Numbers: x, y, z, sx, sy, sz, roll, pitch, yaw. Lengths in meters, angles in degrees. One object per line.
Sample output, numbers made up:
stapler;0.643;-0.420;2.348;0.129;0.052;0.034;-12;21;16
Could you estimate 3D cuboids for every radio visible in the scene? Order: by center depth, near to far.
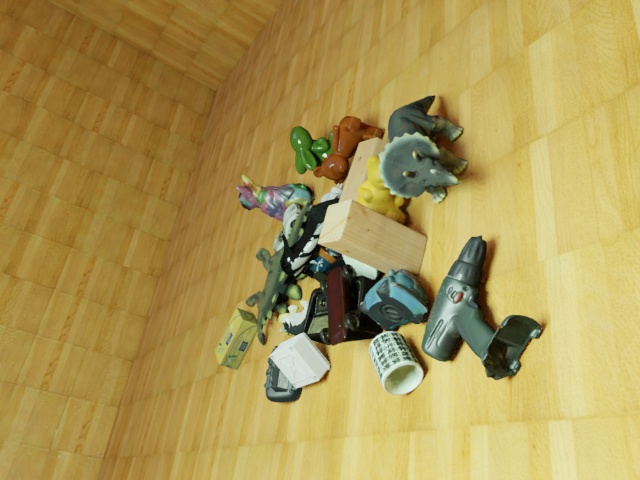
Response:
radio;0.054;0.166;1.252;0.230;0.073;0.131;-21;52;53

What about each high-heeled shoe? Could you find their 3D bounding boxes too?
high-heeled shoe;-0.003;-0.004;1.424;0.249;0.145;0.086;-31;37;-16

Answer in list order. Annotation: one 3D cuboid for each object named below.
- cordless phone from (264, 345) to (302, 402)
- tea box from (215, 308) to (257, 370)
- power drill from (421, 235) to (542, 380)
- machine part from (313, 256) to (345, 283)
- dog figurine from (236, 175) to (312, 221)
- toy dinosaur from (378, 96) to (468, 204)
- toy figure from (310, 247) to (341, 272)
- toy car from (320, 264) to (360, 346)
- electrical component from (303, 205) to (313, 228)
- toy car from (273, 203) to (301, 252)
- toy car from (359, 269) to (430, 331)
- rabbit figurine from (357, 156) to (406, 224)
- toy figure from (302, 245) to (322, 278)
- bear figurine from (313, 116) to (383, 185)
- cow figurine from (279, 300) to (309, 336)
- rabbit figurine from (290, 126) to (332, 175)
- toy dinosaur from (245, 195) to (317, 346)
cordless phone;-0.113;0.363;1.419;0.184;0.089;0.146;131;151;-53
tea box;-0.270;0.318;1.738;0.169;0.068;0.098;-62;25;5
power drill;0.264;0.118;0.898;0.232;0.086;0.207;-64;30;7
machine part;0.039;0.070;1.336;0.084;0.039;0.139;-34;-3;41
dog figurine;-0.157;-0.147;1.731;0.191;0.219;0.108;-46;20;36
toy dinosaur;0.207;-0.219;1.161;0.131;0.192;0.405;-44;35;35
toy figure;0.037;0.026;1.413;0.064;0.057;0.154;45;105;29
toy car;0.044;0.140;1.156;0.089;0.053;0.202;-34;36;27
electrical component;-0.040;-0.065;1.682;0.094;0.021;0.063;-60;27;9
toy car;-0.102;-0.024;1.691;0.074;0.056;0.201;-105;30;-51
toy car;0.158;0.115;1.091;0.103;0.109;0.161;-55;5;-34
rabbit figurine;0.145;-0.122;1.219;0.173;0.122;0.162;84;-162;-56
toy figure;-0.008;0.012;1.485;0.089;0.082;0.180;105;-173;-79
bear figurine;0.072;-0.247;1.521;0.195;0.120;0.132;-65;30;6
cow figurine;-0.054;0.223;1.423;0.167;0.068;0.098;-32;47;50
rabbit figurine;-0.026;-0.277;1.667;0.121;0.170;0.159;-13;56;59
toy dinosaur;-0.109;0.089;1.601;0.199;0.105;0.471;13;89;56
